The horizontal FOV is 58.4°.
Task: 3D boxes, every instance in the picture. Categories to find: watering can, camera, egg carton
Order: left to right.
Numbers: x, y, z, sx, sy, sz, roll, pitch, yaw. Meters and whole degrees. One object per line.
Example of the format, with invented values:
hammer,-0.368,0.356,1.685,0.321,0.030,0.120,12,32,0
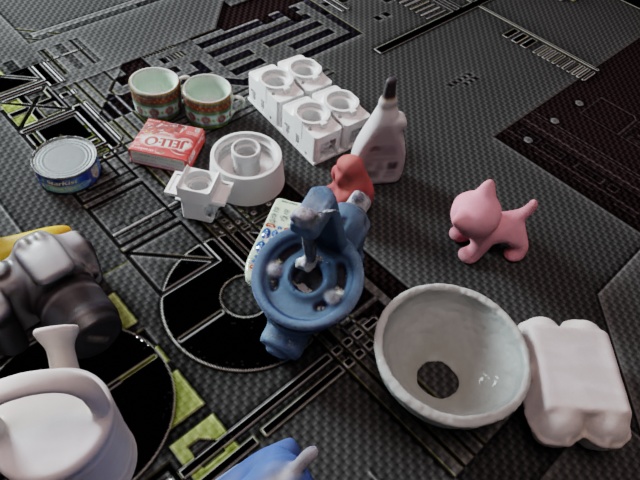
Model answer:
camera,-0.291,0.067,0.618,0.143,0.101,0.136,-34,61,-28
watering can,-0.228,0.155,0.491,0.101,0.194,0.172,-27,58,-24
egg carton,0.269,0.153,0.624,0.107,0.069,0.150,4,51,-2

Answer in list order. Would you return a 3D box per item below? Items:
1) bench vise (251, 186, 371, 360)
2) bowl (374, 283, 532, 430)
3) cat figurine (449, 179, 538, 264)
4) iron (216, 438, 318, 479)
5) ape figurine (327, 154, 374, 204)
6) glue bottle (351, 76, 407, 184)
bench vise,-0.006,0.000,0.624,0.121,0.220,0.207,10,51,3
bowl,0.136,0.134,0.623,0.167,0.075,0.167,3,51,-3
cat figurine,0.217,-0.028,0.735,0.128,0.118,0.067,-5,52,-10
iron,-0.099,0.256,0.457,0.259,0.141,0.118,-28,59,-25
ape figurine,0.039,-0.080,0.776,0.076,0.092,0.078,18,51,9
glue bottle,0.086,-0.149,0.784,0.078,0.173,0.037,-3,51,-8
